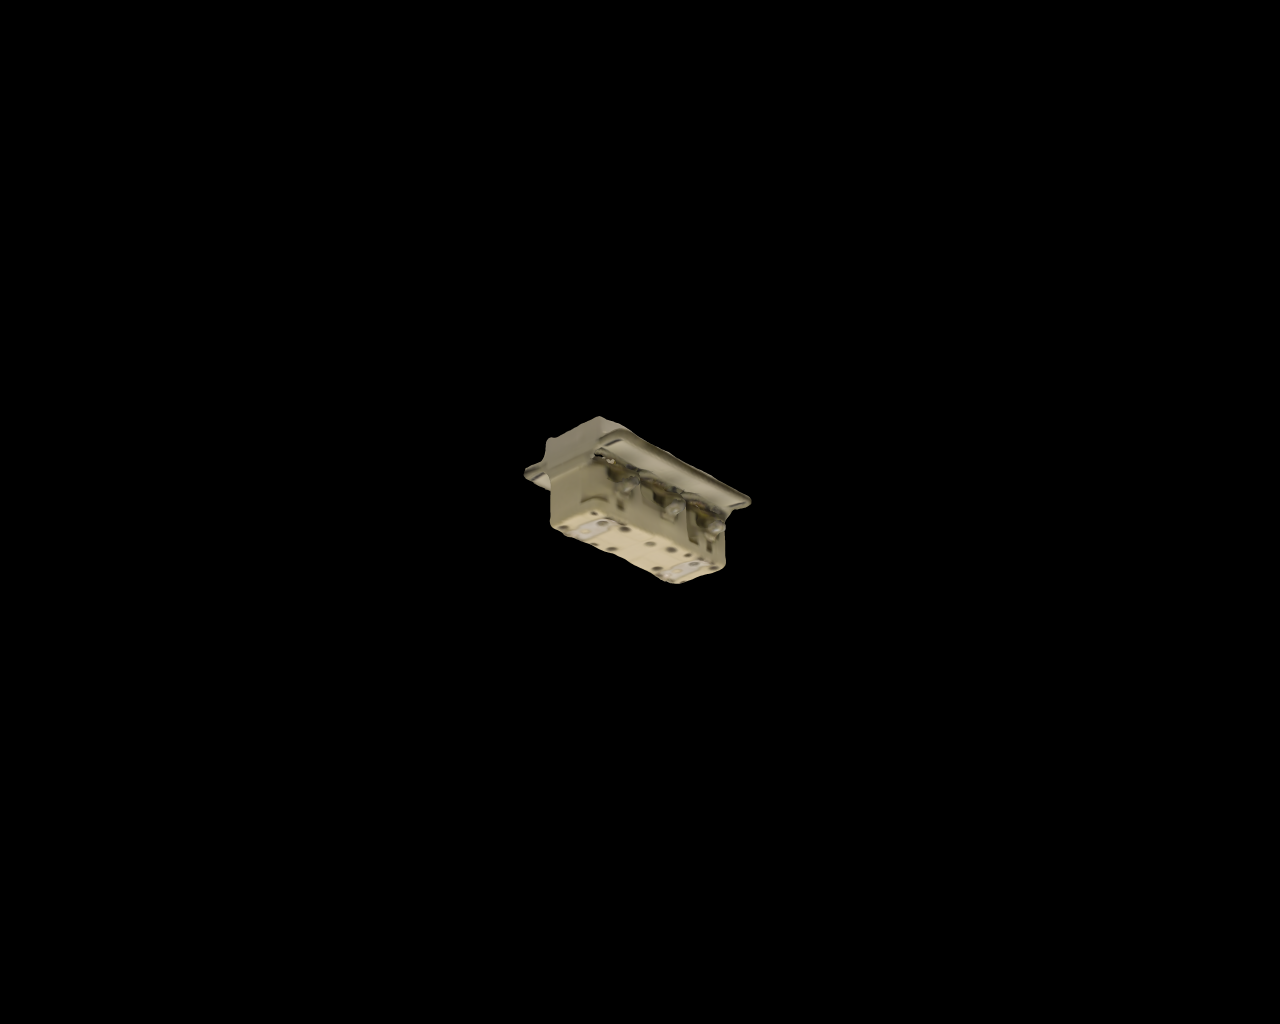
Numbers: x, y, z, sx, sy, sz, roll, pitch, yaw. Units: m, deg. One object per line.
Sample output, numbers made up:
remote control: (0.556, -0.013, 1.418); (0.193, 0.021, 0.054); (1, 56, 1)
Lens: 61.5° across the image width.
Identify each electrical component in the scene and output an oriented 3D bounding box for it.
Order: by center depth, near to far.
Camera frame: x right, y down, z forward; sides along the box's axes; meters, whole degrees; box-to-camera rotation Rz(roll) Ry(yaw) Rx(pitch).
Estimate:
electrical component: (0.001, -0.003, 0.650); (0.078, 0.063, 0.121); (-21, -33, 36)
